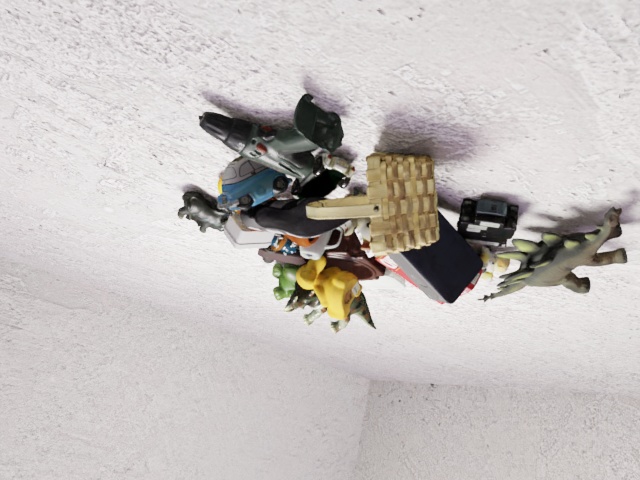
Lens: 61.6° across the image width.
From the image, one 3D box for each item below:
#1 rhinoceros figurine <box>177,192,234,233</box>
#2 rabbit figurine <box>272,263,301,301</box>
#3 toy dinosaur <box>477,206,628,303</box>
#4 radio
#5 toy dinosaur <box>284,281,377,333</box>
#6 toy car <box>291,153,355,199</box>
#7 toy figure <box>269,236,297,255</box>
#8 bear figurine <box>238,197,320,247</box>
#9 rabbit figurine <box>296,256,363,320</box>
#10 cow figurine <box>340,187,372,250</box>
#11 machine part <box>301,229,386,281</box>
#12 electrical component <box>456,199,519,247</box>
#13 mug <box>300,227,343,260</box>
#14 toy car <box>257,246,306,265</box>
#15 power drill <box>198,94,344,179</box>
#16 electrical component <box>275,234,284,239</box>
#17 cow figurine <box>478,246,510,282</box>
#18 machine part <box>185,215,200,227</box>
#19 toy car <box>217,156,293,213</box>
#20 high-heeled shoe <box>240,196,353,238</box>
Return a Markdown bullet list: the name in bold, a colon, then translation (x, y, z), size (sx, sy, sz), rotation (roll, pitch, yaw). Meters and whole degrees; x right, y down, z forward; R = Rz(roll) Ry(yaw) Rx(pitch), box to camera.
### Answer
- **rhinoceros figurine**: translation (-0.278, -0.068, 1.399), size (0.112, 0.073, 0.190), rotation (-20, 142, 38)
- **rabbit figurine**: translation (-0.074, 0.125, 1.696), size (0.159, 0.121, 0.170), rotation (7, 159, -4)
- **toy dinosaur**: translation (0.485, 0.053, 1.153), size (0.199, 0.105, 0.471), rotation (3, 152, -5)
- **radio**: translation (0.227, 0.021, 1.128), size (0.229, 0.131, 0.073), rotation (44, 165, -19)
- **toy dinosaur**: translation (0.057, 0.184, 1.640), size (0.404, 0.131, 0.192), rotation (13, 137, -31)
- **toy car**: translation (0.002, -0.123, 1.102), size (0.073, 0.056, 0.202), rotation (24, 155, -18)
- **toy figure**: translation (-0.130, -0.003, 1.490), size (0.154, 0.058, 0.064), rotation (21, 164, -32)
- **bear figurine**: translation (-0.086, -0.061, 1.270), size (0.196, 0.132, 0.120), rotation (24, 163, 27)
- **rabbit figurine**: translation (0.003, 0.113, 1.401), size (0.173, 0.122, 0.162), rotation (22, 164, 33)
- **cow figurine**: translation (0.120, -0.043, 1.179), size (0.195, 0.127, 0.085), rotation (3, 163, -17)
- **machine part**: translation (0.067, 0.041, 1.446), size (0.202, 0.087, 0.200), rotation (-3, 154, 33)
- **electrical component**: translation (0.346, -0.038, 1.115), size (0.115, 0.058, 0.134), rotation (7, 159, 8)
- **mug**: translation (-0.003, -0.004, 1.339), size (0.110, 0.107, 0.080), rotation (14, 161, 3)
- **toy car**: translation (-0.082, 0.043, 1.584), size (0.202, 0.053, 0.089), rotation (11, 155, -6)
- **power drill**: translation (-0.076, -0.185, 0.954), size (0.232, 0.086, 0.207), rotation (26, 152, -35)
- **electrical component**: translation (-0.077, -0.028, 1.407), size (0.078, 0.045, 0.102), rotation (30, 153, -36)
- **cow figurine**: translation (0.387, 0.057, 1.330), size (0.098, 0.068, 0.167), rotation (25, 156, -14)
- **machine part**: translation (-0.304, -0.052, 1.491), size (0.139, 0.039, 0.084), rotation (19, 153, -11)
- **toy car**: translation (-0.147, -0.124, 1.107), size (0.109, 0.162, 0.102), rotation (-2, 112, 54)
- **high-heeled shoe**: translation (-0.050, -0.053, 1.155), size (0.249, 0.086, 0.145), rotation (1, -174, -1)
